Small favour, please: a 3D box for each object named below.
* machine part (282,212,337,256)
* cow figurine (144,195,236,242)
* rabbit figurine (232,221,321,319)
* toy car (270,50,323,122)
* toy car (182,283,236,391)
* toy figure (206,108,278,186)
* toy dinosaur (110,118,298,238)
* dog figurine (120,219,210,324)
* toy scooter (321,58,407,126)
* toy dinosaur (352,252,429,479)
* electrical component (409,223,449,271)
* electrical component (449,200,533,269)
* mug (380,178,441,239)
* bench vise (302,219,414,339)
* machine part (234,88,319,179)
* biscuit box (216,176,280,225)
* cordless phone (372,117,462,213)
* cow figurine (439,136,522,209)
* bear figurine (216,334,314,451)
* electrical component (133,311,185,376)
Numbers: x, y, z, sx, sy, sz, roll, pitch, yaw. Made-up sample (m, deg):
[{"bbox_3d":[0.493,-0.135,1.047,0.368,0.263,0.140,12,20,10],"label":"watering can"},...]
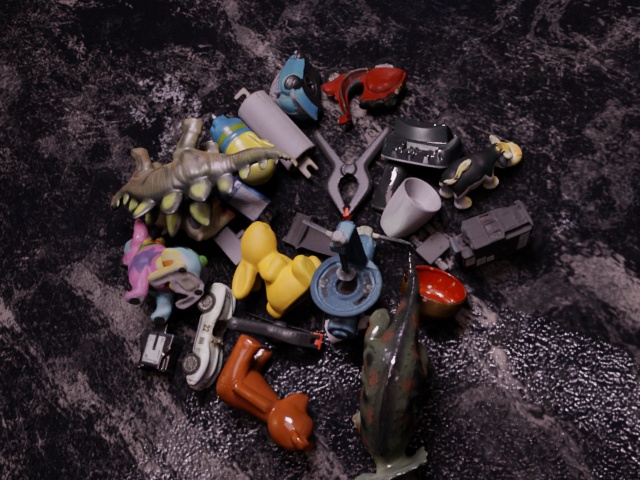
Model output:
[{"bbox_3d":[-0.002,-0.003,1.052,0.139,0.039,0.084,25,76,23],"label":"machine part"},{"bbox_3d":[-0.276,-0.054,1.106,0.195,0.085,0.127,29,74,42],"label":"cow figurine"},{"bbox_3d":[-0.089,0.050,1.012,0.162,0.122,0.173,-39,84,21],"label":"rabbit figurine"},{"bbox_3d":[-0.059,-0.324,1.160,0.103,0.109,0.162,-18,56,26],"label":"toy car"},{"bbox_3d":[-0.206,0.181,1.014,0.056,0.073,0.201,4,71,17],"label":"toy car"},{"bbox_3d":[-0.163,-0.186,1.099,0.180,0.082,0.089,44,75,9],"label":"toy figure"},{"bbox_3d":[-0.242,-0.117,1.011,0.472,0.105,0.198,-18,58,28],"label":"toy dinosaur"},{"bbox_3d":[-0.311,0.037,1.052,0.191,0.108,0.219,-34,44,12],"label":"dog figurine"},{"bbox_3d":[0.090,-0.303,1.125,0.184,0.075,0.135,-2,68,18],"label":"toy scooter"},{"bbox_3d":[0.110,0.231,0.815,0.131,0.192,0.404,1,99,3],"label":"toy dinosaur"},{"bbox_3d":[0.213,0.014,0.996,0.063,0.021,0.094,-41,64,-4],"label":"electrical component"},{"bbox_3d":[0.293,-0.003,0.931,0.134,0.114,0.058,-21,63,4],"label":"electrical component"},{"bbox_3d":[0.167,-0.054,0.998,0.081,0.109,0.107,57,133,19],"label":"mug"},{"bbox_3d":[0.055,0.039,0.901,0.129,0.240,0.223,17,62,23],"label":"bench vise"},{"bbox_3d":[-0.089,-0.227,1.119,0.079,0.079,0.243,-40,79,-3],"label":"machine part"},{"bbox_3d":[-0.182,-0.097,1.122,0.203,0.062,0.059,34,82,24],"label":"biscuit box"},{"bbox_3d":[0.178,-0.132,1.033,0.147,0.088,0.184,17,84,31],"label":"cordless phone"},{"bbox_3d":[0.298,-0.138,0.992,0.167,0.098,0.068,-38,59,-1],"label":"cow figurine"},{"bbox_3d":[-0.077,0.268,0.923,0.196,0.120,0.132,24,74,20],"label":"bear figurine"},{"bbox_3d":[-0.310,0.199,1.049,0.075,0.047,0.119,3,69,15],"label":"electrical component"}]
